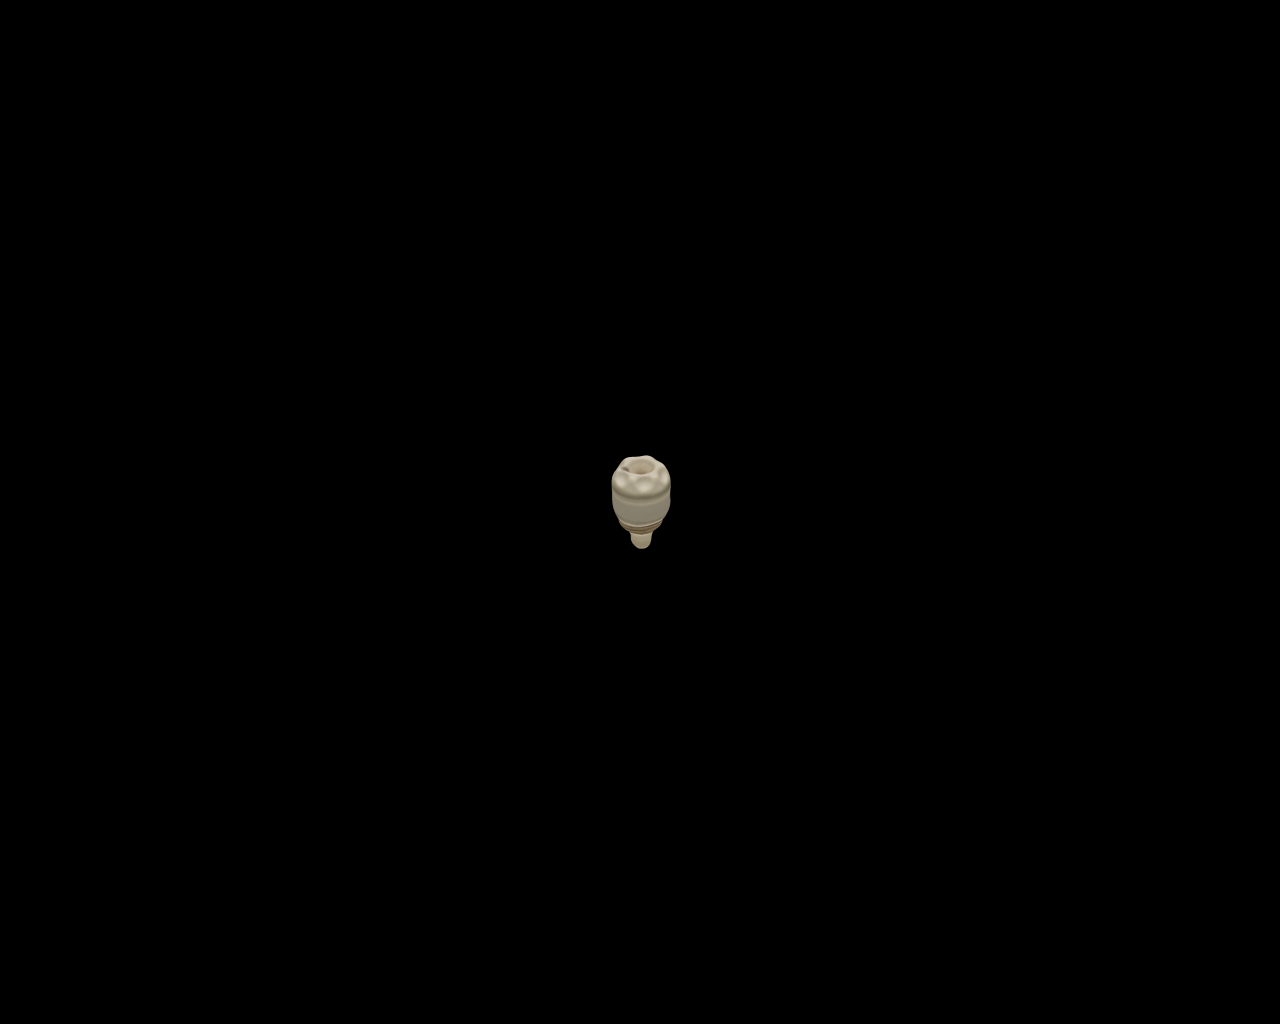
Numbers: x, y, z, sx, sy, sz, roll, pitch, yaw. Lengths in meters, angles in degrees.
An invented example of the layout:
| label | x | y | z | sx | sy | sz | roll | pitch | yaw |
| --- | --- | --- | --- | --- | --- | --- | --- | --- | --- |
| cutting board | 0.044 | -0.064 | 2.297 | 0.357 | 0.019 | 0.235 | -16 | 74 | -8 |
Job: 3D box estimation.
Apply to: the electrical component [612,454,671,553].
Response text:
| label | x | y | z | sx | sy | sz | roll | pitch | yaw |
| --- | --- | --- | --- | --- | --- | --- | --- | --- | --- |
| electrical component | 0.001 | -0.003 | 0.650 | 0.035 | 0.061 | 0.035 | 0 | 36 | 0 |
